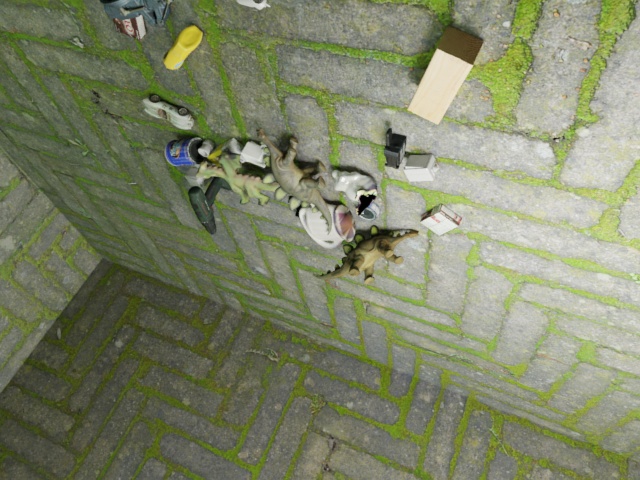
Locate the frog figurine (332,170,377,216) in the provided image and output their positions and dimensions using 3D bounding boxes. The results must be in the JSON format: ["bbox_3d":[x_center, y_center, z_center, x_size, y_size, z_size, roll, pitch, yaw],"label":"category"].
[{"bbox_3d":[0.116,-0.183,1.739,0.162,0.123,0.135,53,178,35],"label":"frog figurine"}]

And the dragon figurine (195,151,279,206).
[{"bbox_3d":[-0.278,-0.237,1.887,0.410,0.124,0.238,2,154,29],"label":"dragon figurine"}]

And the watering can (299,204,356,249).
[{"bbox_3d":[0.006,-0.098,1.951,0.224,0.106,0.341,0,130,36],"label":"watering can"}]
